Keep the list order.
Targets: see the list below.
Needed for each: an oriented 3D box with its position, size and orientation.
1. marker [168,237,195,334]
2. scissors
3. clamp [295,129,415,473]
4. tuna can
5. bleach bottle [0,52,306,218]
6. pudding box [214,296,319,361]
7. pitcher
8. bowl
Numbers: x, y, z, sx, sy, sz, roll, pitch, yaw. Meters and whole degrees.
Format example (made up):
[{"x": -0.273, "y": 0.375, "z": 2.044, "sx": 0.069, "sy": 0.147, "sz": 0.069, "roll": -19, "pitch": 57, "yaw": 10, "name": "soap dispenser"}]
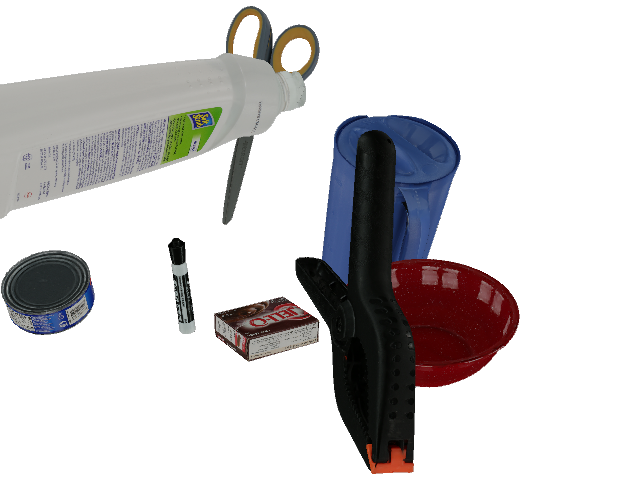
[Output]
[{"x": -0.157, "y": 0.051, "z": 1.207, "sx": 0.020, "sy": 0.121, "sz": 0.020, "roll": -2, "pitch": 30, "yaw": 1, "name": "marker"}, {"x": -0.047, "y": -0.117, "z": 0.990, "sx": 0.096, "sy": 0.202, "sz": 0.016, "roll": -2, "pitch": -1, "yaw": 6, "name": "scissors"}, {"x": 0.030, "y": 0.045, "z": 0.688, "sx": 0.036, "sy": 0.210, "sz": 0.165, "roll": 2, "pitch": -41, "yaw": -18, "name": "clamp"}, {"x": -0.265, "y": 0.051, "z": 1.042, "sx": 0.086, "sy": 0.034, "sz": 0.086, "roll": -2, "pitch": 43, "yaw": 1, "name": "tuna can"}, {"x": -0.130, "y": -0.086, "z": 0.791, "sx": 0.250, "sy": 0.068, "sz": 0.103, "roll": -14, "pitch": -25, "yaw": -24, "name": "bleach bottle"}, {"x": -0.071, "y": 0.116, "z": 1.415, "sx": 0.113, "sy": 0.039, "sz": 0.090, "roll": -15, "pitch": 25, "yaw": -31, "name": "pudding box"}, {"x": 0.067, "y": -0.003, "z": 1.168, "sx": 0.145, "sy": 0.243, "sz": 0.149, "roll": 26, "pitch": 41, "yaw": 20, "name": "pitcher"}, {"x": 0.095, "y": 0.081, "z": 0.957, "sx": 0.162, "sy": 0.055, "sz": 0.162, "roll": -1, "pitch": 33, "yaw": 0, "name": "bowl"}]
